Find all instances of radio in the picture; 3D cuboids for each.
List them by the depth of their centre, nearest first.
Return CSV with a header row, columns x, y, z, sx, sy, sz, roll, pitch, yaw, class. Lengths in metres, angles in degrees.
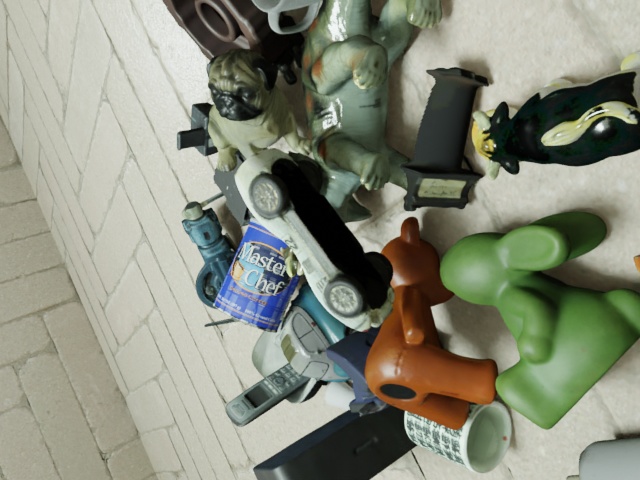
x,y,z,sx,sy,sz,roll,pitch,yaw,class
0.033,0.271,0.697,0.073,0.229,0.131,63,148,12,radio

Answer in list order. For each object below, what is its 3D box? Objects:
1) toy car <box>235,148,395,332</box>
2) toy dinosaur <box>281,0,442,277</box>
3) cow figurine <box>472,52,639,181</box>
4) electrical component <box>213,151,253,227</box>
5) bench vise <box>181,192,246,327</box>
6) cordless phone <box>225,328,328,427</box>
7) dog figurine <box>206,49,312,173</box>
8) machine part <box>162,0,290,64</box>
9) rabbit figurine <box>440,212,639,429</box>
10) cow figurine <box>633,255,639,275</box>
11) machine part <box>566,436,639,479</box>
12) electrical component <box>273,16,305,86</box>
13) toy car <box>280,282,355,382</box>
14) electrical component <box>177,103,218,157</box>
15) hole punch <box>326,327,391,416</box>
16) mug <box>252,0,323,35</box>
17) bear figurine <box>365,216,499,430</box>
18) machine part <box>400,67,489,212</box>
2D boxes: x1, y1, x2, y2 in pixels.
x,y,z,sx,sy,sz,roll,pitch,yaw,class
-0.001,-0.002,0.515,0.056,0.073,0.201,-38,88,38,toy car
0.028,-0.157,0.580,0.192,0.131,0.404,26,121,47,toy dinosaur
0.177,-0.085,0.424,0.167,0.098,0.068,-7,108,55,cow figurine
-0.110,-0.090,0.847,0.134,0.058,0.114,51,144,24,electrical component
-0.162,0.048,0.919,0.241,0.129,0.223,-127,26,-51,bench vise
-0.087,0.219,0.871,0.147,0.184,0.088,34,137,39,cordless phone
-0.103,-0.175,0.670,0.173,0.121,0.190,27,160,28,dog figurine
-0.119,-0.279,0.658,0.179,0.056,0.179,36,163,12,machine part
0.180,0.050,0.470,0.170,0.121,0.159,43,132,28,rabbit figurine
0.313,0.059,0.329,0.195,0.085,0.127,-5,98,52,cow figurine
0.299,0.190,0.423,0.079,0.079,0.243,62,146,10,machine part
-0.049,-0.256,0.705,0.094,0.021,0.063,62,146,9,electrical component
-0.005,0.144,0.792,0.162,0.103,0.109,53,142,19,toy car
-0.177,-0.172,0.840,0.048,0.119,0.074,43,141,31,electrical component
0.080,0.149,0.660,0.092,0.142,0.116,68,157,8,hole punch
-0.017,-0.279,0.574,0.081,0.107,0.109,34,137,40,mug
0.115,0.082,0.579,0.132,0.196,0.120,17,141,2,bear figurine
0.123,-0.095,0.521,0.039,0.084,0.138,-126,38,-63,machine part
